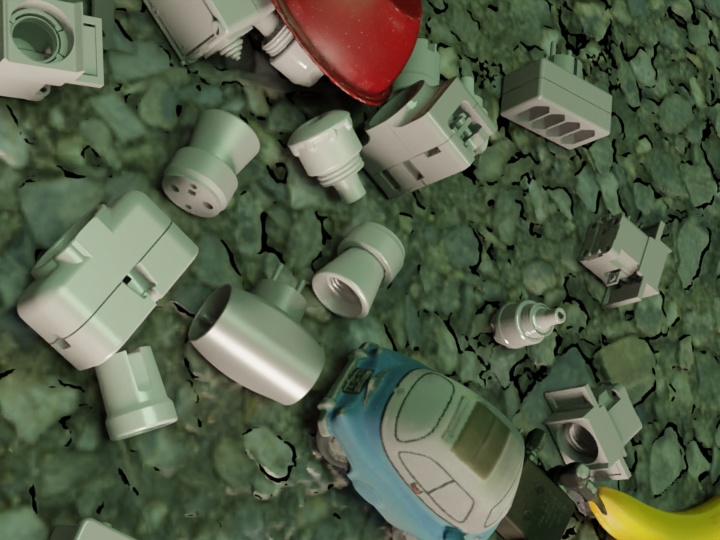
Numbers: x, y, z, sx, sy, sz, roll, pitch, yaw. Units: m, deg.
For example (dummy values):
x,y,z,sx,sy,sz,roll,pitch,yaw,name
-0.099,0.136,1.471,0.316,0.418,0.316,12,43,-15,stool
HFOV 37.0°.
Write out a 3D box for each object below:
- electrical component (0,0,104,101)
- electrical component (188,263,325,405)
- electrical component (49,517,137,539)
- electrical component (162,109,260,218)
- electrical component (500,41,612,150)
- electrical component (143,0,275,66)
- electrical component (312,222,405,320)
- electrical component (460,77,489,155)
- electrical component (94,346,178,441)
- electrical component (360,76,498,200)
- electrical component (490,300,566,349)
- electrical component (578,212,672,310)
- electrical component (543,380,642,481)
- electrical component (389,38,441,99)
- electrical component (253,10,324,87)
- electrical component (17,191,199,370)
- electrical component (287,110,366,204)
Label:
x,y,z,sx,sy,sz,roll,pitch,yaw,name
-0.191,-0.125,0.613,0.081,0.064,0.042,4,76,-36,electrical component
-0.058,0.033,0.685,0.077,0.043,0.079,38,59,-23,electrical component
-0.139,0.192,0.582,0.100,0.048,0.099,34,61,-25,electrical component
-0.095,-0.067,0.682,0.045,0.045,0.055,39,59,-23,electrical component
0.165,-0.154,0.895,0.083,0.047,0.075,20,68,-31,electrical component
-0.098,-0.182,0.698,0.061,0.062,0.096,-39,102,-36,electrical component
0.000,0.000,0.736,0.045,0.045,0.055,49,55,-16,electrical component
0.082,-0.120,0.834,0.035,0.035,0.061,15,67,-33,electrical component
-0.132,0.071,0.625,0.040,0.040,0.046,-12,80,-38,electrical component
0.041,-0.095,0.762,0.055,0.089,0.050,49,55,-17,electrical component
0.129,0.039,0.811,0.035,0.061,0.035,10,73,-34,electrical component
0.221,-0.011,0.905,0.064,0.042,0.081,36,59,-20,electrical component
0.185,0.122,0.845,0.064,0.042,0.081,-32,99,-41,electrical component
0.042,-0.145,0.807,0.040,0.040,0.046,24,60,-30,electrical component
-0.048,-0.159,0.741,0.062,0.043,0.043,38,59,-22,electrical component
-0.148,0.002,0.620,0.059,0.054,0.095,47,56,-18,electrical component
-0.017,-0.076,0.743,0.048,0.048,0.062,-41,110,-36,electrical component
